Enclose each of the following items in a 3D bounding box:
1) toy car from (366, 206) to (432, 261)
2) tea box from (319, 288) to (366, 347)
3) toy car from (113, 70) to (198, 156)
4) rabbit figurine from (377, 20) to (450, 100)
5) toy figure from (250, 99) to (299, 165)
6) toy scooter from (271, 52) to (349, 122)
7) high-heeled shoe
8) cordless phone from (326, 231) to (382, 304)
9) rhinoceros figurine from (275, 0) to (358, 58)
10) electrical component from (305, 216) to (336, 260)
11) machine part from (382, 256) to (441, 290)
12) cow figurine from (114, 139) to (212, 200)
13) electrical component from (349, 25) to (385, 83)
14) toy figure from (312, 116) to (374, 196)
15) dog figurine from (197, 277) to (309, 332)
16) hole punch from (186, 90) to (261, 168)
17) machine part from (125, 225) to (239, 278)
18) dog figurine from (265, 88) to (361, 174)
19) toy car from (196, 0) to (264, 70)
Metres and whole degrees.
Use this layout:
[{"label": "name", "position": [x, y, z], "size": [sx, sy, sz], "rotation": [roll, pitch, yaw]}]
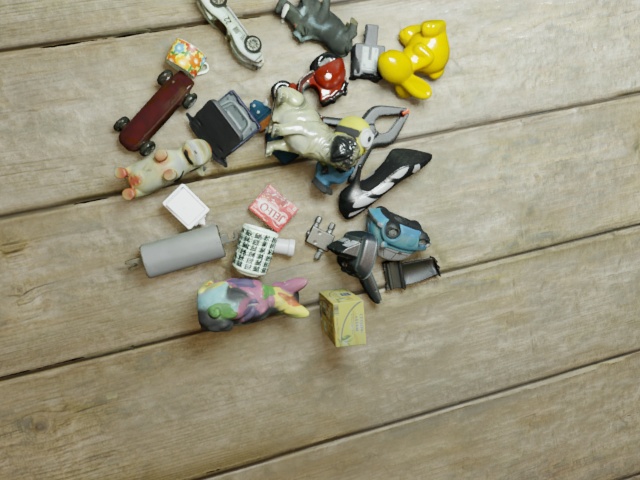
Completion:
[{"label": "toy car", "position": [0.169, -0.005, 1.242], "size": [0.161, 0.109, 0.103], "rotation": [20, 113, -23]}, {"label": "tea box", "position": [0.047, 0.167, 1.184], "size": [0.068, 0.170, 0.098], "rotation": [-5, 96, -11]}, {"label": "toy car", "position": [-0.346, -0.270, 1.142], "size": [0.089, 0.053, 0.202], "rotation": [41, 89, 0]}, {"label": "rabbit figurine", "position": [0.199, -0.397, 1.210], "size": [0.173, 0.122, 0.162], "rotation": [-29, 122, -28]}, {"label": "toy figure", "position": [-0.105, -0.241, 1.190], "size": [0.064, 0.058, 0.154], "rotation": [-34, 94, -13]}, {"label": "toy scooter", "position": [-0.005, -0.321, 1.188], "size": [0.184, 0.075, 0.135], "rotation": [-34, 86, -6]}, {"label": "high-heeled shoe", "position": [0.156, -0.127, 1.250], "size": [0.249, 0.086, 0.145], "rotation": [-13, 130, -27]}, {"label": "cordless phone", "position": [0.103, 0.074, 1.205], "size": [0.089, 0.147, 0.184], "rotation": [-29, 104, -12]}, {"label": "rhinoceros figurine", "position": [-0.007, -0.480, 1.191], "size": [0.190, 0.073, 0.112], "rotation": [29, 98, -13]}, {"label": "electrical component", "position": [-0.003, -0.004, 1.240], "size": [0.063, 0.021, 0.094], "rotation": [25, 90, -11]}, {"label": "machine part", "position": [0.219, 0.073, 1.281], "size": [0.139, 0.039, 0.084], "rotation": [-9, 90, -9]}, {"label": "cow figurine", "position": [-0.317, -0.152, 1.132], "size": [0.195, 0.127, 0.085], "rotation": [-24, 97, 6]}, {"label": "electrical component", "position": [0.107, -0.423, 1.224], "size": [0.075, 0.048, 0.119], "rotation": [0, 93, -12]}, {"label": "toy figure", "position": [0.046, -0.188, 1.184], "size": [0.089, 0.082, 0.180], "rotation": [37, 97, -6]}, {"label": "dog figurine", "position": [-0.135, 0.132, 1.150], "size": [0.219, 0.191, 0.108], "rotation": [-5, 88, 5]}, {"label": "hole punch", "position": [-0.204, -0.246, 1.156], "size": [0.142, 0.116, 0.092], "rotation": [51, 43, -11]}, {"label": "machine part", "position": [-0.294, 0.024, 1.158], "size": [0.243, 0.079, 0.079], "rotation": [-17, 96, -11]}, {"label": "dog figurine", "position": [-0.008, -0.234, 1.120], "size": [0.191, 0.121, 0.172], "rotation": [9, 76, -12]}, {"label": "toy car", "position": [-0.190, -0.451, 1.151], "size": [0.056, 0.073, 0.201], "rotation": [-40, 99, -10]}]
